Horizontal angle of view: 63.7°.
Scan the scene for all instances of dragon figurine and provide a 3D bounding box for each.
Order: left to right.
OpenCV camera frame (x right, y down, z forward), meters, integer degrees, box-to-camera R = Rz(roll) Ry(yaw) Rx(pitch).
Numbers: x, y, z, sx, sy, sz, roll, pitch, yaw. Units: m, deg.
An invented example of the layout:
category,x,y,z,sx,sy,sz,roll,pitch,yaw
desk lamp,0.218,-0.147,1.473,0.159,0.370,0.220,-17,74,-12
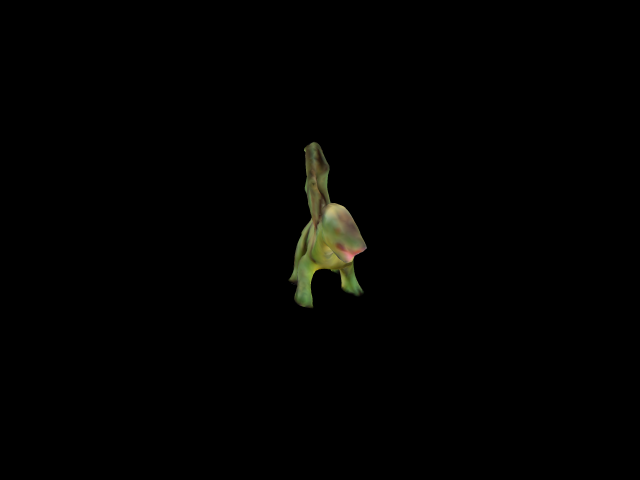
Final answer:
category,x,y,z,sx,sy,sz,roll,pitch,yaw
dragon figurine,0.003,-0.043,0.850,0.122,0.239,0.417,-4,22,-10
